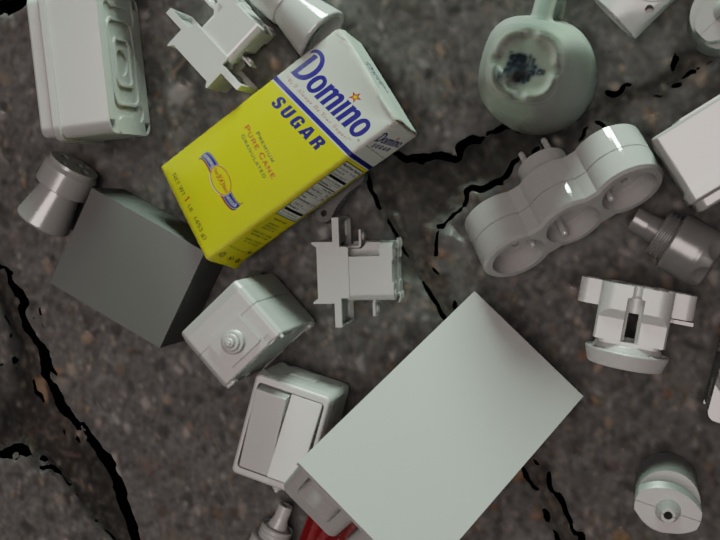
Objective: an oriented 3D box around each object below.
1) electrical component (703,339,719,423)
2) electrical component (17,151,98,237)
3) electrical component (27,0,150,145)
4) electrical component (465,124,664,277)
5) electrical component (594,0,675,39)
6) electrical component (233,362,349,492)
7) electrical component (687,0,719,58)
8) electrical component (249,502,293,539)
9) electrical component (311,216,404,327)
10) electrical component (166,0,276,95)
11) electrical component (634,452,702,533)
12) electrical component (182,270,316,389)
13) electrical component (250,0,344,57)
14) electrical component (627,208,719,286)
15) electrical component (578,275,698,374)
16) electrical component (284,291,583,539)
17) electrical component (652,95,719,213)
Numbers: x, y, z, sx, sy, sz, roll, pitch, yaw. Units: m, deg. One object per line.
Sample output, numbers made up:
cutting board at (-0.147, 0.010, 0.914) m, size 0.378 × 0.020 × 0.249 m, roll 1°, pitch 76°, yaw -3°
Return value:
electrical component at (0.315, 0.072, 0.711) m, size 0.150 × 0.062 × 0.089 m, roll 14°, pitch 98°, yaw 13°
electrical component at (-0.240, -0.061, 0.857) m, size 0.045 × 0.045 × 0.055 m, roll 35°, pitch 102°, yaw 10°
electrical component at (-0.207, -0.155, 0.823) m, size 0.057 × 0.078 × 0.113 m, roll -5°, pitch 94°, yaw 13°
electrical component at (0.134, -0.060, 0.754) m, size 0.138 × 0.052 × 0.073 m, roll -32°, pitch 57°, yaw 17°
electrical component at (0.187, -0.212, 0.729) m, size 0.077 × 0.044 × 0.079 m, roll -45°, pitch 83°, yaw 14°
electrical component at (-0.055, 0.126, 0.815) m, size 0.062 × 0.061 × 0.096 m, roll 17°, pitch 99°, yaw 13°
electrical component at (0.237, -0.165, 0.701) m, size 0.043 × 0.081 × 0.043 m, roll 1°, pitch 95°, yaw 15°
electrical component at (-0.069, 0.211, 0.841) m, size 0.035 × 0.035 × 0.061 m, roll 24°, pitch 98°, yaw 12°
electrical component at (0.000, 0.000, 0.800) m, size 0.064 × 0.042 × 0.081 m, roll -2°, pitch 95°, yaw 11°
electrical component at (-0.102, -0.173, 0.811) m, size 0.064 × 0.042 × 0.081 m, roll -44°, pitch 84°, yaw 14°
electrical component at (0.210, 0.156, 0.737) m, size 0.043 × 0.081 × 0.043 m, roll 1°, pitch 95°, yaw 15°
electrical component at (-0.086, 0.041, 0.798) m, size 0.062 × 0.096 × 0.061 m, roll -43°, pitch 83°, yaw 14°
electrical component at (-0.050, -0.193, 0.797) m, size 0.065 × 0.044 × 0.044 m, roll 44°, pitch 104°, yaw 12°
electrical component at (0.215, -0.020, 0.739) m, size 0.062 × 0.043 × 0.043 m, roll 32°, pitch 102°, yaw 12°
electrical component at (0.188, 0.039, 0.745) m, size 0.078 × 0.058 × 0.057 m, roll 11°, pitch 95°, yaw 14°
electrical component at (0.050, 0.117, 0.734) m, size 0.105 × 0.186 × 0.060 m, roll 45°, pitch 149°, yaw 7°
electrical component at (0.248, -0.087, 0.691) m, size 0.109 × 0.109 × 0.056 m, roll -32°, pitch 84°, yaw 15°
